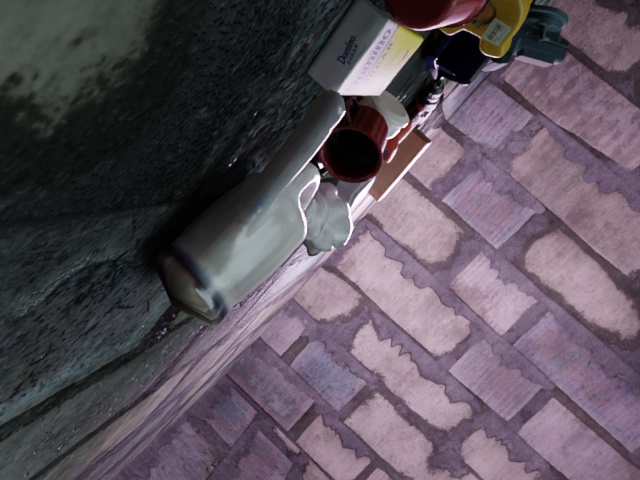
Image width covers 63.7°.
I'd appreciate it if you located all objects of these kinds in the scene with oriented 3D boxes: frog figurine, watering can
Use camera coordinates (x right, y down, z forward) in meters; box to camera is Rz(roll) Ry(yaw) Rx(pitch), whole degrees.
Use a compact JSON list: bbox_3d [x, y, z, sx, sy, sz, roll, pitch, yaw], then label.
[{"bbox_3d":[0.003,-0.049,0.967,0.157,0.123,0.140,89,10,-68],"label":"frog figurine"},{"bbox_3d":[-0.079,-0.018,0.561,0.227,0.104,0.342,-44,174,-20],"label":"watering can"}]
